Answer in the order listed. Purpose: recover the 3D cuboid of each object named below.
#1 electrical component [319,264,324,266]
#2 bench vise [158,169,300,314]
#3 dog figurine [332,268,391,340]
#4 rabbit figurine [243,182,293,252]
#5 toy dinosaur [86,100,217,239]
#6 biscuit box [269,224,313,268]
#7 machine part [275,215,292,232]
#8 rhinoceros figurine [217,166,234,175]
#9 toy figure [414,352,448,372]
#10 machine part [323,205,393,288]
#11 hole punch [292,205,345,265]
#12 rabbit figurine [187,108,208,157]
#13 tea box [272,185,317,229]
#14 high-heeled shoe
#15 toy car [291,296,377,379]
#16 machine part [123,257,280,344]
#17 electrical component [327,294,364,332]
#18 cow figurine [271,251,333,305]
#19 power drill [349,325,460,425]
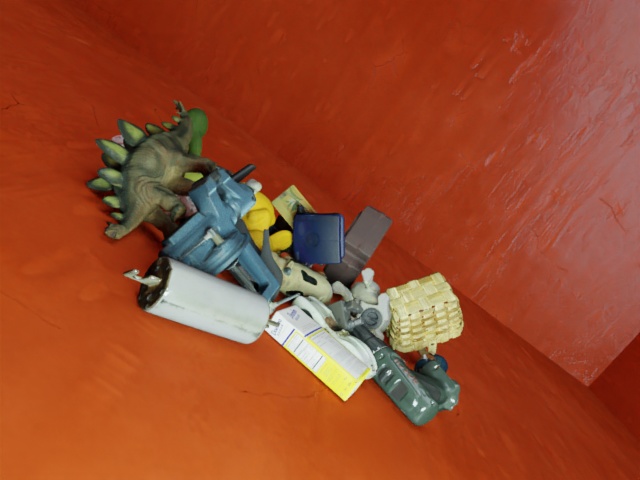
[{"bbox_3d":[-0.038,0.046,1.313,0.094,0.063,0.021,38,11,9],"label":"electrical component"},{"bbox_3d":[-0.139,0.014,0.877,0.240,0.129,0.224,53,41,-17],"label":"bench vise"},{"bbox_3d":[0.113,0.166,1.248,0.190,0.121,0.172,55,22,-66],"label":"dog figurine"},{"bbox_3d":[-0.144,-0.012,1.164,0.162,0.122,0.173,37,25,-35],"label":"rabbit figurine"},{"bbox_3d":[-0.294,-0.139,0.978,0.198,0.105,0.472,28,32,-9],"label":"toy dinosaur"},{"bbox_3d":[-0.105,0.006,1.275,0.203,0.059,0.063,38,11,6],"label":"biscuit box"},{"bbox_3d":[-0.042,-0.009,1.385,0.179,0.056,0.179,24,-9,4],"label":"machine part"},{"bbox_3d":[-0.280,-0.157,1.371,0.112,0.073,0.190,36,10,-12],"label":"rhinoceros figurine"},{"bbox_3d":[0.251,0.291,1.221,0.064,0.058,0.154,48,15,26],"label":"toy figure"},{"bbox_3d":[0.091,0.023,1.373,0.087,0.201,0.201,32,-35,3],"label":"machine part"},{"bbox_3d":[-0.002,-0.004,1.159,0.116,0.142,0.092,-2,7,1],"label":"hole punch"},{"bbox_3d":[-0.335,-0.241,1.289,0.121,0.170,0.159,31,12,-26],"label":"rabbit figurine"},{"bbox_3d":[-0.032,-0.041,1.252,0.169,0.068,0.098,52,0,-1],"label":"tea box"},{"bbox_3d":[-0.172,0.033,1.010,0.249,0.145,0.086,12,16,34],"label":"high-heeled shoe"},{"bbox_3d":[0.026,0.177,0.988,0.202,0.056,0.073,41,11,22],"label":"toy car"},{"bbox_3d":[-0.156,0.086,0.739,0.243,0.079,0.079,27,15,-38],"label":"machine part"},{"bbox_3d":[0.041,0.150,1.063,0.045,0.102,0.078,20,45,-49],"label":"electrical component"},{"bbox_3d":[-0.055,0.082,1.076,0.194,0.085,0.127,32,6,-31],"label":"cow figurine"},{"bbox_3d":[0.173,0.258,1.055,0.207,0.086,0.232,32,13,-45],"label":"power drill"}]
